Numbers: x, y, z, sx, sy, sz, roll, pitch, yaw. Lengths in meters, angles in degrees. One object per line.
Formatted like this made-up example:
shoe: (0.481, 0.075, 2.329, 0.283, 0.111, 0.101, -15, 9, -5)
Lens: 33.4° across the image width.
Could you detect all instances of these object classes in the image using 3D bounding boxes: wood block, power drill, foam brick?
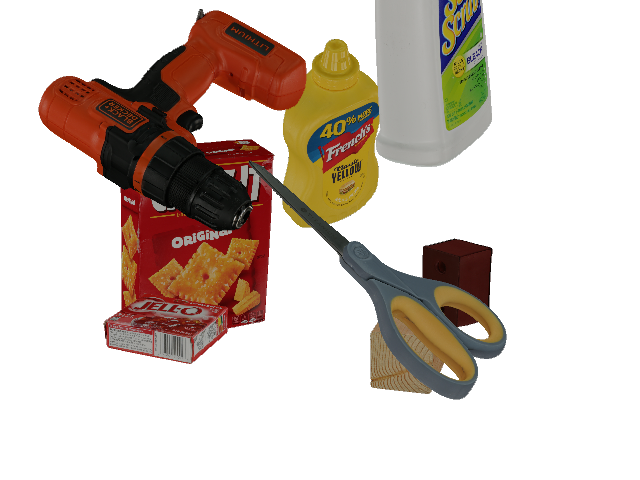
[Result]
wood block: (0.142, 0.143, 1.594, 0.091, 0.090, 0.205, 4, 18, 16)
power drill: (-0.091, -0.098, 0.821, 0.184, 0.057, 0.187, 33, 45, 15)
foam brick: (0.139, 0.043, 1.094, 0.051, 0.078, 0.053, -14, 20, -40)

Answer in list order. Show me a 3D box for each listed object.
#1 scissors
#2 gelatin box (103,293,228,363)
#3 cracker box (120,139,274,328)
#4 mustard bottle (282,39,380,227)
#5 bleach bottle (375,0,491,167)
scissors: (0.041, 0.015, 0.662, 0.096, 0.016, 0.202, -7, 49, -40)
gelatin box: (-0.139, 0.077, 0.964, 0.089, 0.030, 0.073, 9, 20, 20)
cracker box: (-0.141, 0.001, 1.218, 0.163, 0.214, 0.072, -8, 24, -29)
mustard bottle: (0.011, -0.101, 0.965, 0.096, 0.192, 0.058, -25, 54, -22)
bleach bottle: (0.075, -0.187, 0.776, 0.068, 0.251, 0.102, 15, 37, 35)
